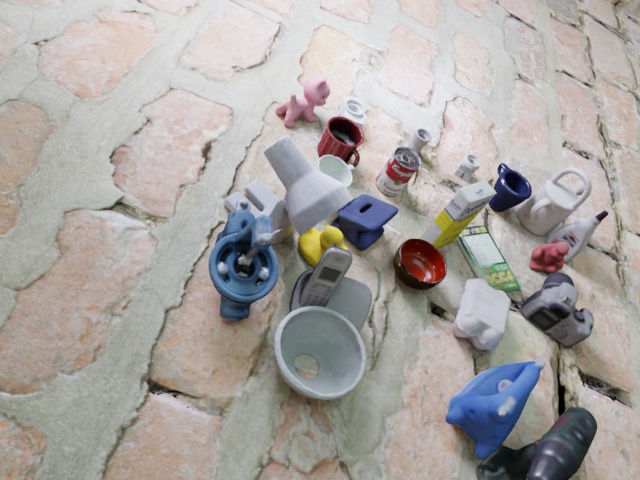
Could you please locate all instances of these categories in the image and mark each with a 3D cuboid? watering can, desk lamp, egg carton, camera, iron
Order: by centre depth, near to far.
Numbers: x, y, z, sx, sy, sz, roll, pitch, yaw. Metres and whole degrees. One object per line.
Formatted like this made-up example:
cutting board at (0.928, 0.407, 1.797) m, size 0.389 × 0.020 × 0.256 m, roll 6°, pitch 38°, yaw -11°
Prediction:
iron at (0.351, 0.279, 1.058) m, size 0.259 × 0.141 × 0.118 m, roll -31°, pitch 74°, yaw -39°
desk lamp at (-0.060, -0.079, 1.068) m, size 0.203 × 0.213 × 0.118 m, roll 45°, pitch 49°, yaw 9°
egg carton at (0.335, 0.154, 1.190) m, size 0.107 × 0.069 × 0.150 m, roll 30°, pitch 49°, yaw -3°
camera at (0.545, 0.141, 1.282) m, size 0.143 × 0.100 × 0.137 m, roll 37°, pitch 49°, yaw 3°
watering can at (0.595, -0.107, 1.425) m, size 0.101 × 0.194 × 0.173 m, roll 40°, pitch 49°, yaw 6°

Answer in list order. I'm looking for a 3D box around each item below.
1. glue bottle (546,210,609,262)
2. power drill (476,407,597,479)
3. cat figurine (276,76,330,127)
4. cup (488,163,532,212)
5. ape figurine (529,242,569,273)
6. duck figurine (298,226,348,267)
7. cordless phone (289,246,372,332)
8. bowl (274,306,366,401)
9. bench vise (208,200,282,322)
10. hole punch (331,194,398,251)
glue bottle at (0.634, -0.019, 1.395) m, size 0.037 × 0.173 × 0.078 m, roll -32°, pitch 74°, yaw -39°
power drill at (0.359, 0.369, 0.952) m, size 0.230 × 0.208 × 0.075 m, roll -25°, pitch 70°, yaw -37°
cat figurine at (-0.028, -0.334, 1.335) m, size 0.128 × 0.117 × 0.067 m, roll -26°, pitch 70°, yaw -37°
cup at (0.461, -0.125, 1.439) m, size 0.092 × 0.095 × 0.117 m, roll -6°, pitch 59°, yaw -29°
ape figurine at (0.555, 0.036, 1.370) m, size 0.077 × 0.092 × 0.076 m, roll 46°, pitch 50°, yaw 11°
duck figurine at (0.010, 0.004, 1.127) m, size 0.104 × 0.086 × 0.078 m, roll 42°, pitch 49°, yaw 7°
cordless phone at (0.036, 0.087, 1.013) m, size 0.148 × 0.185 × 0.094 m, roll 14°, pitch 51°, yaw -16°
bowl at (-0.009, 0.202, 0.980) m, size 0.168 × 0.074 × 0.167 m, roll 13°, pitch 52°, yaw -17°
bench vise at (-0.134, 0.005, 0.966) m, size 0.122 × 0.219 × 0.207 m, roll -8°, pitch 60°, yaw -30°
hole punch at (0.094, -0.049, 1.204) m, size 0.101 × 0.091 × 0.109 m, roll 44°, pitch 49°, yaw 9°
